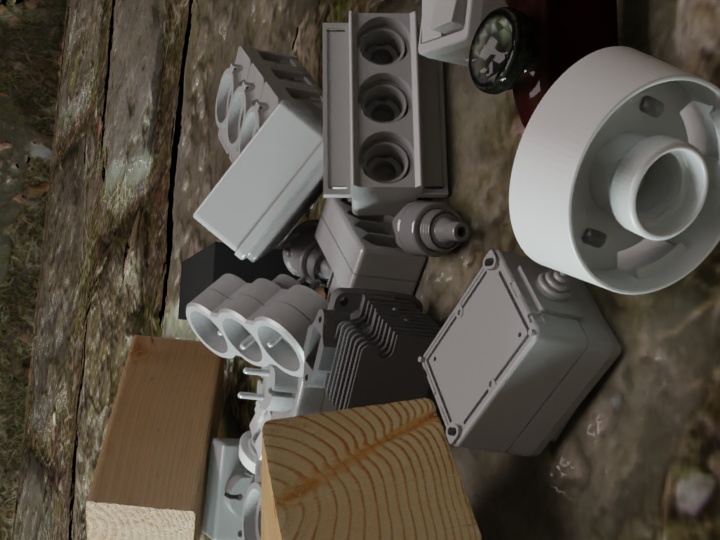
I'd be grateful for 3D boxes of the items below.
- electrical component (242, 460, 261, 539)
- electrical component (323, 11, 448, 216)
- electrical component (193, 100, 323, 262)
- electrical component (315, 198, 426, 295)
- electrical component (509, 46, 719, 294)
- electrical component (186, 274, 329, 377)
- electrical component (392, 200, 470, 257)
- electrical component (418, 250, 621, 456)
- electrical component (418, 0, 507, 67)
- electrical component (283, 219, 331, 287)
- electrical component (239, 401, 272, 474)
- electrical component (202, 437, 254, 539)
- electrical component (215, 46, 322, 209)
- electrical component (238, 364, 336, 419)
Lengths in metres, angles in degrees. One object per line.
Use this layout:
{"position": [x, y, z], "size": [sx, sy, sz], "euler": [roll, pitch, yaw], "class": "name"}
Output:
{"position": [-0.038, 0.222, 0.750], "size": [0.105, 0.060, 0.186], "euler": [147, 126, -61], "class": "electrical component"}
{"position": [0.015, -0.101, 0.709], "size": [0.063, 0.079, 0.121], "euler": [97, 172, -73], "class": "electrical component"}
{"position": [-0.059, -0.068, 0.789], "size": [0.108, 0.056, 0.108], "euler": [-50, 0, 11], "class": "electrical component"}
{"position": [0.000, 0.000, 0.739], "size": [0.083, 0.047, 0.075], "euler": [-119, 42, -54], "class": "electrical component"}
{"position": [0.108, -0.040, 0.445], "size": [0.064, 0.099, 0.099], "euler": [37, 118, 56], "class": "electrical component"}
{"position": [-0.059, 0.028, 0.774], "size": [0.138, 0.074, 0.052], "euler": [7, 131, 49], "class": "electrical component"}
{"position": [0.046, -0.025, 0.656], "size": [0.061, 0.035, 0.035], "euler": [10, 93, 64], "class": "electrical component"}
{"position": [0.083, 0.038, 0.529], "size": [0.096, 0.061, 0.061], "euler": [-60, 32, 32], "class": "electrical component"}
{"position": [0.070, -0.166, 0.605], "size": [0.062, 0.061, 0.096], "euler": [-174, 91, -67], "class": "electrical component"}
{"position": [-0.026, -0.007, 0.808], "size": [0.062, 0.048, 0.048], "euler": [39, 120, 53], "class": "electrical component"}
{"position": [-0.068, 0.133, 0.863], "size": [0.055, 0.048, 0.066], "euler": [-62, 30, 25], "class": "electrical component"}
{"position": [-0.098, 0.190, 0.914], "size": [0.076, 0.047, 0.083], "euler": [179, 97, -66], "class": "electrical component"}
{"position": [-0.079, -0.127, 0.937], "size": [0.150, 0.062, 0.089], "euler": [-123, 45, -56], "class": "electrical component"}
{"position": [-0.053, 0.087, 0.796], "size": [0.047, 0.076, 0.083], "euler": [-148, 69, -64], "class": "electrical component"}
